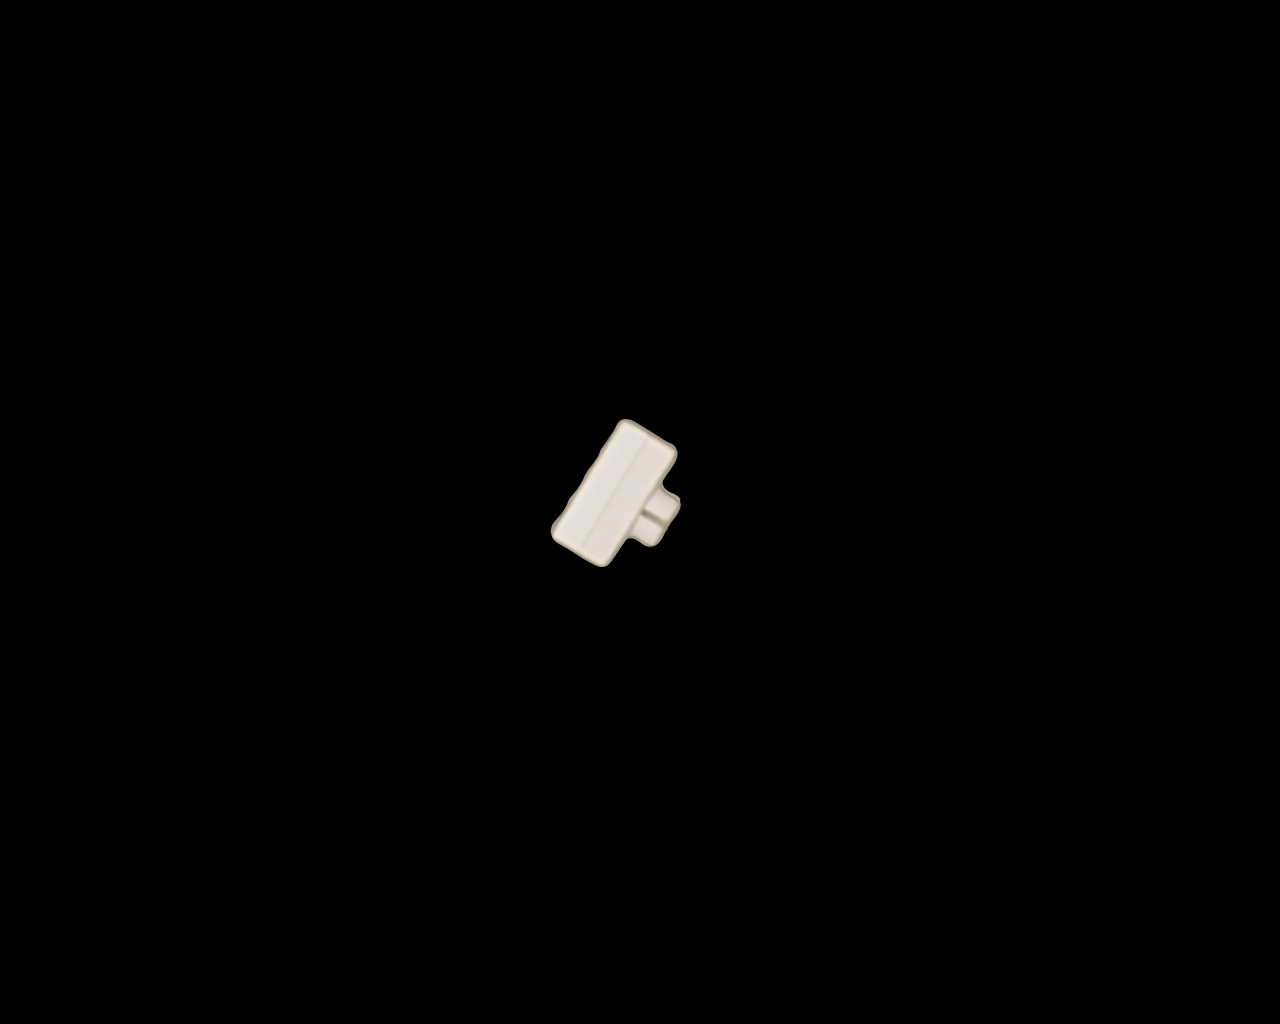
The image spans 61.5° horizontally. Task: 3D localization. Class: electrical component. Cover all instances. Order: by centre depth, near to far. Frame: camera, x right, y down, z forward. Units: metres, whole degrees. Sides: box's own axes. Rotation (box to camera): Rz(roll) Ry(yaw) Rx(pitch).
[{"bbox_3d":[0.001,-0.003,0.650,0.076,0.083,0.047,32,4,-2],"label":"electrical component"}]
